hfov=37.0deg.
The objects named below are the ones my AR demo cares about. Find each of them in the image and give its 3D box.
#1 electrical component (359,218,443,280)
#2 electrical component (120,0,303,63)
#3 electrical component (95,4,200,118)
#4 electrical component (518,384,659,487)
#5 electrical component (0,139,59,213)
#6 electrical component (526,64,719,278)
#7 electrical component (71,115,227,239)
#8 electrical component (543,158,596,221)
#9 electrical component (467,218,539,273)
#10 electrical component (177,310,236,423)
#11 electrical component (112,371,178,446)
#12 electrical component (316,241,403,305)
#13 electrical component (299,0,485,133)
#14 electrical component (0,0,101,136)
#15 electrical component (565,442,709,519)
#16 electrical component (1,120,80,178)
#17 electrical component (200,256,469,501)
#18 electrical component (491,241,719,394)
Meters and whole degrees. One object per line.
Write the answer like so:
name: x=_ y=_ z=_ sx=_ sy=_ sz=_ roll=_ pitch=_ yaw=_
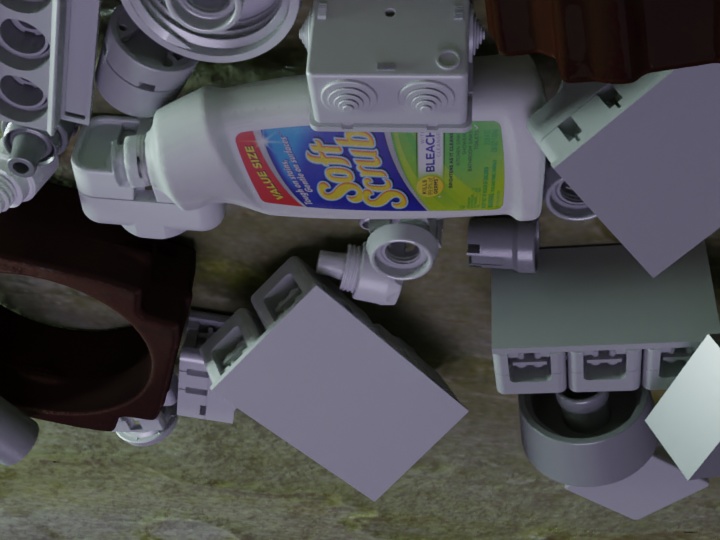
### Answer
electrical component: x=0.030 y=-0.027 z=0.727 sx=0.066 sy=0.055 sz=0.048 roll=-12 pitch=137 yaw=19
electrical component: x=-0.079 y=-0.161 z=0.577 sx=0.108 sy=0.060 sz=0.108 roll=3 pitch=140 yaw=3
electrical component: x=-0.126 y=-0.123 z=0.634 sx=0.055 sy=0.055 sz=0.047 roll=20 pitch=141 yaw=-17
electrical component: x=0.174 y=0.106 z=0.831 sx=0.108 sy=0.108 sz=0.060 roll=-7 pitch=132 yaw=14
electrical component: x=-0.231 y=-0.061 z=0.706 sx=0.040 sy=0.078 sz=0.040 roll=13 pitch=135 yaw=13
electrical component: x=0.195 y=-0.098 z=0.580 sx=0.186 sy=0.060 sz=0.105 roll=-40 pitch=125 yaw=15
electrical component: x=-0.135 y=-0.060 z=0.708 sx=0.095 sy=0.053 sz=0.059 roll=5 pitch=140 yaw=1
electrical component: x=0.136 y=-0.065 z=0.670 sx=0.048 sy=0.055 sz=0.066 roll=3 pitch=140 yaw=3
electrical component: x=0.099 y=-0.018 z=0.743 sx=0.046 sy=0.040 sz=0.040 roll=2 pitch=140 yaw=14
electrical component: x=-0.116 y=0.080 z=0.875 sx=0.056 sy=0.050 sz=0.089 roll=9 pitch=140 yaw=-4
electrical component: x=-0.188 y=0.113 z=0.918 sx=0.078 sy=0.058 sz=0.057 roll=-4 pitch=136 yaw=10
electrical component: x=0.000 y=0.000 z=0.772 sx=0.062 sy=0.043 sz=0.043 roll=12 pitch=140 yaw=-5
electrical component: x=0.017 y=-0.124 z=0.582 sx=0.100 sy=0.099 sz=0.048 roll=1 pitch=153 yaw=5
electrical component: x=-0.185 y=-0.145 z=0.607 sx=0.079 sy=0.063 sz=0.121 roll=13 pitch=139 yaw=-8
electrical component: x=0.239 y=0.168 z=0.938 sx=0.100 sy=0.048 sz=0.100 roll=27 pitch=136 yaw=-23
electrical component: x=-0.206 y=-0.086 z=0.679 sx=0.048 sy=0.062 sz=0.048 roll=4 pitch=140 yaw=3
electrical component: x=-0.019 y=0.084 z=0.825 sx=0.105 sy=0.060 sz=0.186 roll=-45 pitch=125 yaw=6
electrical component: x=0.170 y=0.036 z=0.759 sx=0.150 sy=0.089 sz=0.061 roll=-3 pitch=139 yaw=10
